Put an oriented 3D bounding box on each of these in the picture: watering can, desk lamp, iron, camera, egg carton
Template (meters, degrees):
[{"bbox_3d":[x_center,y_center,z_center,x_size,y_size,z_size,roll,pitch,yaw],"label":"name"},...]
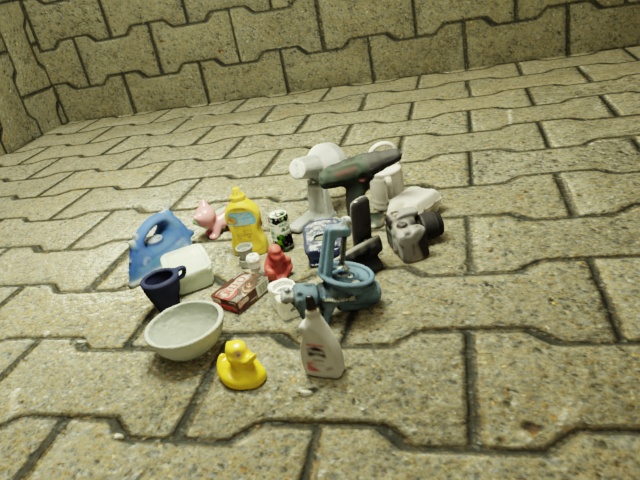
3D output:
[{"bbox_3d":[0.184,-0.192,1.647,0.101,0.194,0.172,-21,28,-18],"label":"watering can"},{"bbox_3d":[-0.010,-0.152,1.624,0.117,0.214,0.204,7,32,33],"label":"desk lamp"},{"bbox_3d":[-0.460,0.006,1.573,0.118,0.142,0.259,1,29,23],"label":"iron"},{"bbox_3d":[0.238,-0.029,1.409,0.137,0.101,0.143,-15,27,-7],"label":"camera"},{"bbox_3d":[0.257,-0.093,1.563,0.107,0.069,0.151,14,36,41],"label":"egg carton"}]

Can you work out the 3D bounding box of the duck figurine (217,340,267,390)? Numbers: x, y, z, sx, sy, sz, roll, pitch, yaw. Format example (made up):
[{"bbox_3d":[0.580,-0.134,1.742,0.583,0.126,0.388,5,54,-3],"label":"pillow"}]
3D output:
[{"bbox_3d":[-0.155,0.227,1.081,0.104,0.086,0.078,8,33,34],"label":"duck figurine"}]

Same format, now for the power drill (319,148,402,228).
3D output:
[{"bbox_3d":[0.118,-0.137,1.549,0.229,0.209,0.075,-6,27,12],"label":"power drill"}]

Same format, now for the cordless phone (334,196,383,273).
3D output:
[{"bbox_3d":[0.071,-0.002,1.329,0.148,0.185,0.093,-31,32,-33],"label":"cordless phone"}]

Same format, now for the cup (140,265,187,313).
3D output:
[{"bbox_3d":[-0.358,0.120,1.361,0.091,0.095,0.118,14,36,41],"label":"cup"}]

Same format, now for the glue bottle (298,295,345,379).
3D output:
[{"bbox_3d":[-0.005,0.172,1.031,0.078,0.173,0.037,0,29,21],"label":"glue bottle"}]

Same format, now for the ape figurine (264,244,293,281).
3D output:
[{"bbox_3d":[-0.106,0.053,1.395,0.078,0.092,0.076,-22,28,-19],"label":"ape figurine"}]

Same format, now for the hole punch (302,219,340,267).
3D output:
[{"bbox_3d":[0.013,0.005,1.443,0.108,0.091,0.101,-10,27,2],"label":"hole punch"}]

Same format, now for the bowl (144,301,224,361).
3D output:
[{"bbox_3d":[-0.274,0.200,1.193,0.167,0.075,0.167,-9,27,5],"label":"bowl"}]

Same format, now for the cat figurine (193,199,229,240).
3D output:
[{"bbox_3d":[-0.314,-0.069,1.688,0.128,0.118,0.067,-24,29,-24],"label":"cat figurine"}]

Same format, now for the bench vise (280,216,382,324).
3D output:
[{"bbox_3d":[0.022,0.071,1.167,0.208,0.220,0.121,-27,30,-27],"label":"bench vise"}]
